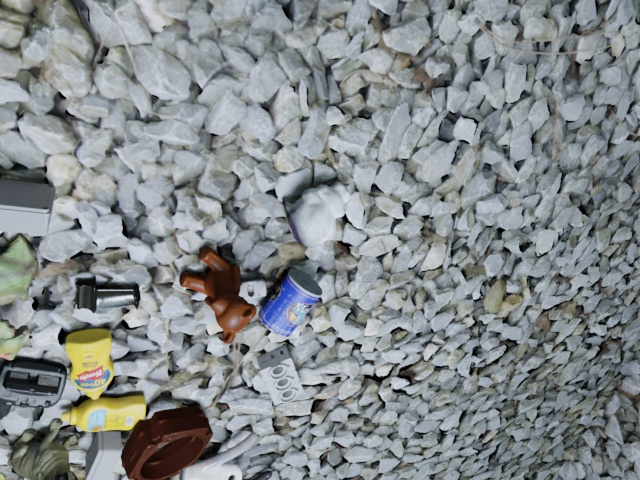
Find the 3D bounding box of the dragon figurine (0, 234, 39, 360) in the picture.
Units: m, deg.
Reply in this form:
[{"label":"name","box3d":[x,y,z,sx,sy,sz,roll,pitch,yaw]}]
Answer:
[{"label":"dragon figurine","box3d":[-0.685,0.060,0.999,0.245,0.122,0.406,-20,105,-38]}]

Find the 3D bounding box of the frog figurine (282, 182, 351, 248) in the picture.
[{"label":"frog figurine","box3d":[0.004,-0.060,1.199,0.159,0.124,0.136,-22,106,5]}]

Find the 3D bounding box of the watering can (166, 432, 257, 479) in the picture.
[{"label":"watering can","box3d":[-0.324,0.676,1.485,0.224,0.106,0.342,12,114,-27]}]
